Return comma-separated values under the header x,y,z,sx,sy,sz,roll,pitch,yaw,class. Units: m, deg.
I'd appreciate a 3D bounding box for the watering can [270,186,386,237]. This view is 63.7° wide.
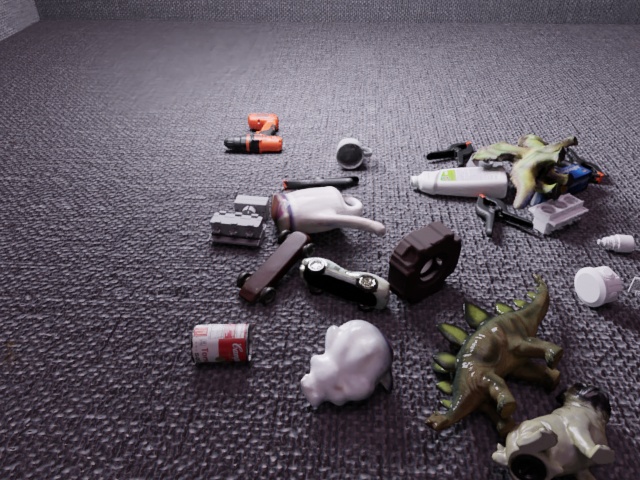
x,y,z,sx,sy,sz,roll,pitch,yaw,class
0.004,-0.062,1.222,0.225,0.102,0.352,-10,20,-14,watering can

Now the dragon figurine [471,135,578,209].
x,y,z,sx,sy,sz,roll,pitch,yaw,class
0.512,-0.193,1.341,0.415,0.120,0.244,-30,33,-36,dragon figurine

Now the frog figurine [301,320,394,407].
x,y,z,sx,sy,sz,roll,pitch,yaw,class
0.041,0.209,0.878,0.160,0.120,0.140,-6,54,-27,frog figurine
